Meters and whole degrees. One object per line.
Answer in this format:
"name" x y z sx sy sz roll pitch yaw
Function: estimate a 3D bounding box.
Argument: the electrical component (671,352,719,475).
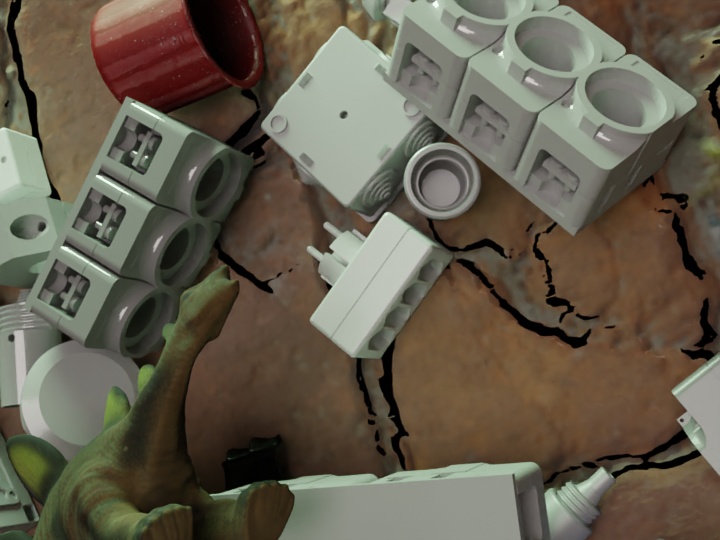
"electrical component" 0.213 0.088 0.576 0.056 0.050 0.089 -42 72 12

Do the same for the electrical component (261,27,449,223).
"electrical component" -0.002 -0.092 0.679 0.100 0.048 0.099 44 100 19

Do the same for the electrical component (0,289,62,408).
"electrical component" -0.232 0.054 0.755 0.043 0.043 0.081 -9 81 20

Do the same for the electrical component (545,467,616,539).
"electrical component" 0.121 0.137 0.615 0.061 0.035 0.035 -46 71 8

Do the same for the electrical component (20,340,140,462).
"electrical component" -0.185 0.089 0.712 0.080 0.051 0.080 7 71 -21

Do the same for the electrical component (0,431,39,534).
"electrical component" -0.288 0.143 0.733 0.056 0.109 0.108 -34 74 12

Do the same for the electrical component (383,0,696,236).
"electrical component" 0.101 -0.105 0.611 0.089 0.061 0.150 -35 67 -32

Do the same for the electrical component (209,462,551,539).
"electrical component" 0.011 0.168 0.597 0.186 0.060 0.105 -9 85 24

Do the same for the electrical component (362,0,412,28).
"electrical component" 0.035 -0.169 0.676 0.055 0.048 0.066 36 98 13

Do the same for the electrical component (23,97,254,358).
"electrical component" -0.138 -0.024 0.702 0.062 0.089 0.150 29 95 21

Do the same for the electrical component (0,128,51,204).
"electrical component" -0.282 -0.065 0.770 0.083 0.076 0.047 -23 76 17

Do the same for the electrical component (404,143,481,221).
"electrical component" 0.049 -0.049 0.646 0.044 0.065 0.044 0 87 3

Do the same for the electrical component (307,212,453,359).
"electrical component" 0.000 0.000 0.669 0.076 0.047 0.083 38 98 20
